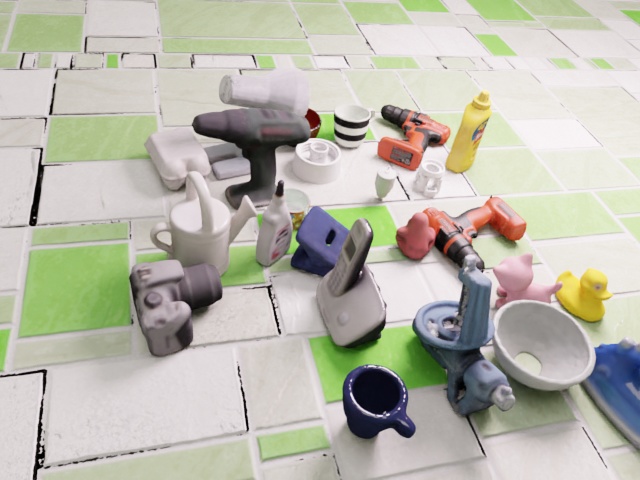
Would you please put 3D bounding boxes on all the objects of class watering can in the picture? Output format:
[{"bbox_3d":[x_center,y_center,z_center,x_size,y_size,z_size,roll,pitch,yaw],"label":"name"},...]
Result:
[{"bbox_3d":[-0.194,-0.033,0.962,0.100,0.194,0.173,37,50,26],"label":"watering can"}]

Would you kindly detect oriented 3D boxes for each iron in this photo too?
[{"bbox_3d":[0.512,0.227,0.869,0.119,0.141,0.257,-25,54,-31],"label":"iron"}]

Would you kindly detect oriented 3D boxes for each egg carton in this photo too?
[{"bbox_3d":[-0.291,-0.170,1.176,0.107,0.069,0.150,-17,50,-26],"label":"egg carton"}]

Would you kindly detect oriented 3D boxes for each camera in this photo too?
[{"bbox_3d":[-0.221,0.087,0.901,0.137,0.101,0.143,-13,48,-23],"label":"camera"}]

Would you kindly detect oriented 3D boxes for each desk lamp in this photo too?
[{"bbox_3d":[-0.132,-0.251,1.186,0.204,0.213,0.117,-17,50,-26],"label":"desk lamp"}]

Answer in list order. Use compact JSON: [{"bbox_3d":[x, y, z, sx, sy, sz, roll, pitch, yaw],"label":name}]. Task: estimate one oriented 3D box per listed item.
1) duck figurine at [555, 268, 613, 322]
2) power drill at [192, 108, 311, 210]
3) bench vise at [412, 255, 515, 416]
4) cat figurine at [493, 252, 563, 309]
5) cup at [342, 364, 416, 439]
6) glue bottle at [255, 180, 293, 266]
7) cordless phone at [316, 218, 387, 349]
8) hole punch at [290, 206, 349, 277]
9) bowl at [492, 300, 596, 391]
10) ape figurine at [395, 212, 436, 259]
[{"bbox_3d":[0.488,0.087,1.050,0.078,0.086,0.104,-18,50,-26],"label":"duck figurine"},{"bbox_3d":[-0.131,-0.161,1.097,0.230,0.208,0.075,-16,49,-25],"label":"power drill"},{"bbox_3d":[0.232,0.138,0.849,0.122,0.220,0.206,-28,55,-33],"label":"bench vise"},{"bbox_3d":[0.362,0.076,1.014,0.127,0.118,0.067,18,44,8],"label":"cat figurine"},{"bbox_3d":[0.080,0.244,0.800,0.092,0.095,0.117,-30,57,-35],"label":"cup"},{"bbox_3d":[-0.076,-0.035,1.002,0.037,0.173,0.078,28,46,18],"label":"glue bottle"},{"bbox_3d":[0.059,0.069,0.913,0.094,0.185,0.147,-8,46,-18],"label":"cordless phone"},{"bbox_3d":[0.010,0.004,1.039,0.101,0.091,0.109,19,44,9],"label":"hole punch"},{"bbox_3d":[0.351,0.182,0.932,0.167,0.075,0.167,6,44,-5],"label":"bowl"},{"bbox_3d":[0.185,-0.015,1.092,0.077,0.092,0.076,13,43,3],"label":"ape figurine"}]
